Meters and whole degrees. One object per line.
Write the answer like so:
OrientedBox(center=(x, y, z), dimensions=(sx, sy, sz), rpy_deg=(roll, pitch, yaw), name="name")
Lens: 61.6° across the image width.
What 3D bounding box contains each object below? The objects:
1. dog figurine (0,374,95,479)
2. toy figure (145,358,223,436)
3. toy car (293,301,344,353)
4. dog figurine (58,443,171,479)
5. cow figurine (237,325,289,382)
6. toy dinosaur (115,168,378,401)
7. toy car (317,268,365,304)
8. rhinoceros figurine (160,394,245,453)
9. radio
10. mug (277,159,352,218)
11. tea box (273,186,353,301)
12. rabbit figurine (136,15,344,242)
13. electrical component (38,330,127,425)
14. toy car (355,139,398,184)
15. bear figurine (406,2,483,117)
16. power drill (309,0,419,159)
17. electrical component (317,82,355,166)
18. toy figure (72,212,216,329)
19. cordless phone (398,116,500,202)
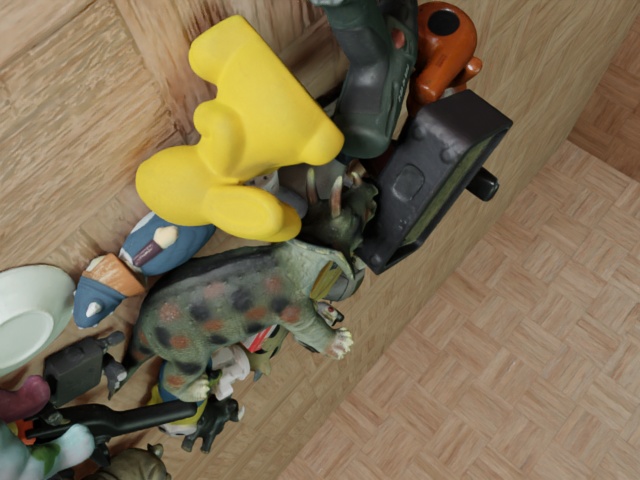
OrientedBox(center=(-0.311, 0.186, 0.417), dimensions=(0.191, 0.109, 0.219), rpy_deg=(-52, 157, 11), name="dog figurine")
OrientedBox(center=(-0.189, 0.208, 0.760), dimensions=(0.089, 0.082, 0.180), rpy_deg=(-40, 155, -49), name="toy figure")
OrientedBox(center=(-0.008, 0.143, 0.888), dimensions=(0.073, 0.056, 0.201), rpy_deg=(-53, 176, -12), name="toy car")
OrientedBox(center=(-0.298, 0.336, 0.742), dimensions=(0.190, 0.121, 0.172), rpy_deg=(75, 20, -46), name="dog figurine")
OrientedBox(center=(-0.092, 0.148, 0.864), dimensions=(0.127, 0.086, 0.194), rpy_deg=(-50, 164, -22), name="cow figurine")
OrientedBox(center=(-0.105, 0.067, 0.582), dimensions=(0.405, 0.131, 0.192), rpy_deg=(-24, 126, 6), name="toy dinosaur")
OrientedBox(center=(0.024, 0.056, 0.930), dimensions=(0.161, 0.103, 0.109), rpy_deg=(-21, 146, -52), name="toy car")
OrientedBox(center=(-0.198, 0.304, 0.936), dimensions=(0.112, 0.073, 0.190), rpy_deg=(-60, 160, -8), name="rhinoceros figurine")
OrientedBox(center=(0.125, -0.065, 0.663), dimensions=(0.131, 0.073, 0.229), rpy_deg=(-28, 154, -47), name="radio")
OrientedBox(center=(0.001, -0.071, 0.660), dimensions=(0.107, 0.110, 0.080), rpy_deg=(-57, 158, -27), name="mug")
OrientedBox(center=(-0.002, -0.002, 0.777), dimensions=(0.169, 0.098, 0.068), rpy_deg=(-58, 159, 22), name="tea box")
OrientedBox(center=(-0.072, -0.069, 0.460), dimensions=(0.173, 0.162, 0.122), rpy_deg=(-35, 174, 6), name="rabbit figurine")
OrientedBox(center=(-0.250, 0.146, 0.563), dimensions=(0.102, 0.045, 0.078), rpy_deg=(-24, 148, -53), name="electrical component")
OrientedBox(center=(0.074, -0.134, 0.776), dimensions=(0.089, 0.053, 0.202), rpy_deg=(-60, 157, -5), name="toy car")
OrientedBox(center=(0.135, -0.207, 0.696), dimensions=(0.132, 0.120, 0.195), rpy_deg=(-44, 165, -9), name="bear figurine")
OrientedBox(center=(0.044, -0.209, 0.496), dimensions=(0.207, 0.086, 0.232), rpy_deg=(62, 40, -67), name="power drill")
OrientedBox(center=(0.016, -0.127, 0.628), dimensions=(0.119, 0.075, 0.047), rpy_deg=(-46, 160, -26), name="electrical component")
OrientedBox(center=(-0.169, 0.020, 0.504), dimensions=(0.154, 0.058, 0.064), rpy_deg=(-40, 152, -18), name="toy figure")
OrientedBox(center=(0.231, -0.157, 0.890), dimensions=(0.089, 0.184, 0.146), rpy_deg=(-27, 150, -41), name="cordless phone")
